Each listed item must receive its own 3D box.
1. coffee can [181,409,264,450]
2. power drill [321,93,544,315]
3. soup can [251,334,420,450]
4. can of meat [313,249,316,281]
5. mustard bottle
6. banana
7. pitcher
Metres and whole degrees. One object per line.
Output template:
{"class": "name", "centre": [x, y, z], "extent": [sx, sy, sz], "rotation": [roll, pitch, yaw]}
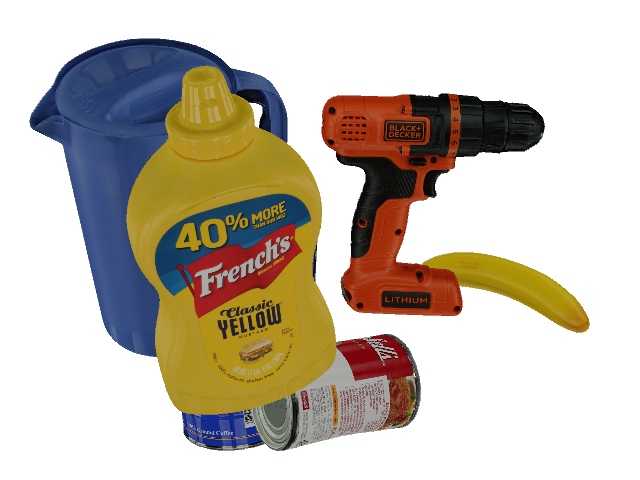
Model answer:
{"class": "coffee can", "centre": [-0.082, 0.102, 0.963], "extent": [0.103, 0.140, 0.103], "rotation": [-5, 19, 1]}
{"class": "power drill", "centre": [0.090, -0.032, 0.901], "extent": [0.184, 0.188, 0.057], "rotation": [2, 17, -1]}
{"class": "soup can", "centre": [0.009, 0.105, 0.743], "extent": [0.102, 0.068, 0.069], "rotation": [-6, 3, -30]}
{"class": "can of meat", "centre": [-0.040, 0.000, 1.178], "extent": [0.057, 0.084, 0.102], "rotation": [-10, 37, -18]}
{"class": "mustard bottle", "centre": [-0.046, 0.000, 0.536], "extent": [0.096, 0.191, 0.058], "rotation": [-15, 39, -11]}
{"class": "banana", "centre": [0.183, 0.047, 1.088], "extent": [0.198, 0.069, 0.037], "rotation": [13, -38, 26]}
{"class": "pitcher", "centre": [-0.119, -0.027, 0.844], "extent": [0.149, 0.243, 0.144], "rotation": [19, 44, 19]}
